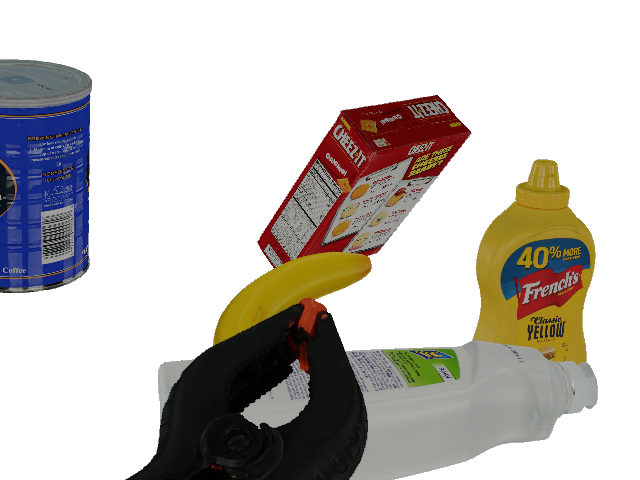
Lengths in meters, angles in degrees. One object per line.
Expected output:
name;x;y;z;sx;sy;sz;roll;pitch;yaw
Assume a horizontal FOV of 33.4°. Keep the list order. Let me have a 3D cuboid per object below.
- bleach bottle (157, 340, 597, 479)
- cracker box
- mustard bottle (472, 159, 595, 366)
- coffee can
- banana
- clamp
bleach bottle;0.038;0.098;0.602;0.250;0.068;0.102;-4;20;-11
cracker box;0.044;-0.059;1.185;0.163;0.072;0.214;-16;-29;-44
mustard bottle;0.170;0.031;0.846;0.096;0.192;0.058;-3;17;-17
coffee can;-0.214;-0.048;0.756;0.103;0.140;0.103;5;23;-2
banana;-0.029;0.054;0.819;0.070;0.037;0.197;31;40;10
clamp;-0.022;0.091;0.386;0.120;0.039;0.171;24;49;17
